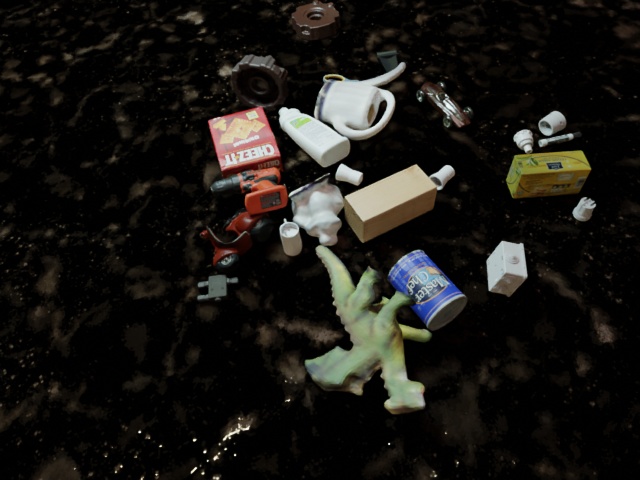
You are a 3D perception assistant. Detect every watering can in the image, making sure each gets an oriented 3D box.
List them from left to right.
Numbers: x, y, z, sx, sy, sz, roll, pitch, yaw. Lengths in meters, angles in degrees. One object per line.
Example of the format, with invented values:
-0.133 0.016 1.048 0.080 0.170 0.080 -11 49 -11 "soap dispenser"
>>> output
0.117 -0.419 1.503 0.225 0.101 0.355 14 55 15 "watering can"

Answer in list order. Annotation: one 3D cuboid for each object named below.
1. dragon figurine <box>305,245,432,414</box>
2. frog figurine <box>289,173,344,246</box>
0.066 0.191 1.050 0.245 0.119 0.415 -44 53 -16 "dragon figurine"
0.004 -0.063 1.259 0.139 0.121 0.159 -27 91 -26 "frog figurine"
